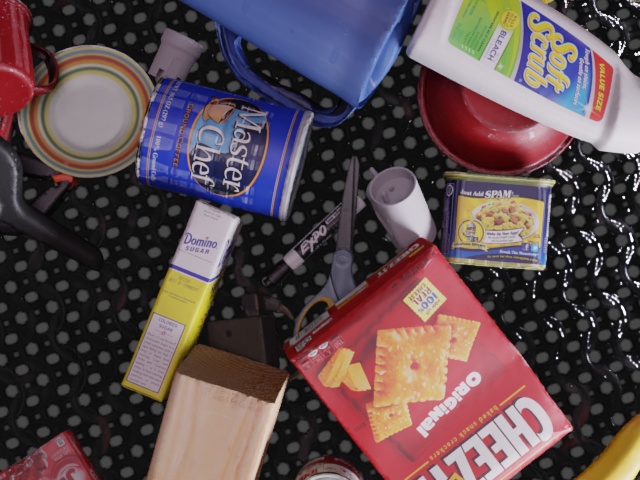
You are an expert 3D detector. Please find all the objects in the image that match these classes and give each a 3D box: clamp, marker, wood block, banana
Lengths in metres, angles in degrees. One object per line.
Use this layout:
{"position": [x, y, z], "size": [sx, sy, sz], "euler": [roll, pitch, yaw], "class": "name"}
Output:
{"position": [-0.293, -0.030, 0.958], "size": [0.164, 0.036, 0.210], "euler": [-15, 118, -12], "class": "clamp"}
{"position": [-0.007, 0.001, 1.007], "size": [0.121, 0.020, 0.020], "euler": [-43, 87, -1], "class": "marker"}
{"position": [-0.102, 0.209, 0.939], "size": [0.090, 0.090, 0.206], "euler": [17, 102, 3], "class": "wood block"}
{"position": [-0.319, -0.045, 1.005], "size": [0.171, 0.039, 0.120], "euler": [-25, 94, -6], "class": "clamp"}
{"position": [0.229, 0.229, 0.981], "size": [0.198, 0.037, 0.069], "euler": [-24, 93, -1], "class": "banana"}

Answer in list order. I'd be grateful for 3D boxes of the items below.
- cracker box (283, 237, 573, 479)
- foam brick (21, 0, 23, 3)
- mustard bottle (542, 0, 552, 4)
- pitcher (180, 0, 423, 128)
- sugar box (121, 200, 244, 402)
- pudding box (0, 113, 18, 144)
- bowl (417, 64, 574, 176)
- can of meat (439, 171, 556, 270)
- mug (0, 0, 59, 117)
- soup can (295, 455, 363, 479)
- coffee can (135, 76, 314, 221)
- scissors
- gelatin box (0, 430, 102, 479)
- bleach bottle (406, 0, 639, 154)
{"position": [0.096, 0.131, 0.955], "size": [0.164, 0.072, 0.213], "euler": [-38, 98, 0], "class": "cracker box"}
{"position": [-0.314, -0.231, 0.996], "size": [0.051, 0.078, 0.053], "euler": [-12, 85, 1], "class": "foam brick"}
{"position": [0.171, -0.263, 0.997], "size": [0.191, 0.058, 0.096], "euler": [15, 78, 1], "class": "mustard bottle"}
{"position": [-0.038, -0.222, 0.973], "size": [0.243, 0.145, 0.149], "euler": [29, 76, 6], "class": "pitcher"}
{"position": [-0.121, 0.055, 0.970], "size": [0.048, 0.093, 0.176], "euler": [24, 88, 1], "class": "sugar box"}
{"position": [-0.343, -0.108, 0.992], "size": [0.113, 0.039, 0.090], "euler": [5, 57, 0], "class": "pudding box"}
{"position": [0.173, -0.141, 0.993], "size": [0.162, 0.055, 0.162], "euler": [0, 88, 1], "class": "bowl"}
{"position": [0.162, -0.017, 0.986], "size": [0.102, 0.057, 0.084], "euler": [4, 89, 2], "class": "can of meat"}
{"position": [-0.290, -0.161, 0.961], "size": [0.093, 0.117, 0.081], "euler": [-37, 56, 38], "class": "mug"}
{"position": [0.007, 0.233, 0.954], "size": [0.068, 0.102, 0.068], "euler": [0, 86, 1], "class": "soup can"}
{"position": [-0.085, -0.083, 0.971], "size": [0.140, 0.103, 0.103], "euler": [14, 87, 2], "class": "coffee can"}
{"position": [0.037, 0.032, 0.992], "size": [0.096, 0.016, 0.202], "euler": [23, 97, 5], "class": "scissors"}
{"position": [-0.253, 0.231, 0.995], "size": [0.089, 0.030, 0.073], "euler": [-33, 87, 0], "class": "gelatin box"}
{"position": [0.207, -0.153, 0.935], "size": [0.251, 0.068, 0.102], "euler": [25, 86, -1], "class": "bleach bottle"}
